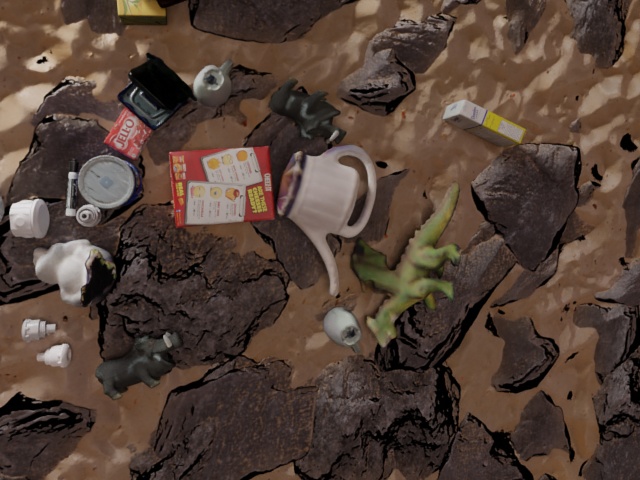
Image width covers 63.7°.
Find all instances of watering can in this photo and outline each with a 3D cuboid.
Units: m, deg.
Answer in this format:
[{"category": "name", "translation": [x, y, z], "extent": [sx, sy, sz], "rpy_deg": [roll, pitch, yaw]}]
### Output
[{"category": "watering can", "translation": [0.004, -0.059, 1.171], "extent": [0.224, 0.104, 0.348], "rpy_deg": [17, 88, -12]}]

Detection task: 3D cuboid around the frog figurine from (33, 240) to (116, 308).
[{"category": "frog figurine", "translation": [-0.516, 0.067, 1.078], "extent": [0.160, 0.124, 0.136], "rpy_deg": [8, 103, 22]}]

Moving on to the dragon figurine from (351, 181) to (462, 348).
[{"category": "dragon figurine", "translation": [0.196, 0.052, 1.229], "extent": [0.243, 0.122, 0.410], "rpy_deg": [6, 91, -5]}]
